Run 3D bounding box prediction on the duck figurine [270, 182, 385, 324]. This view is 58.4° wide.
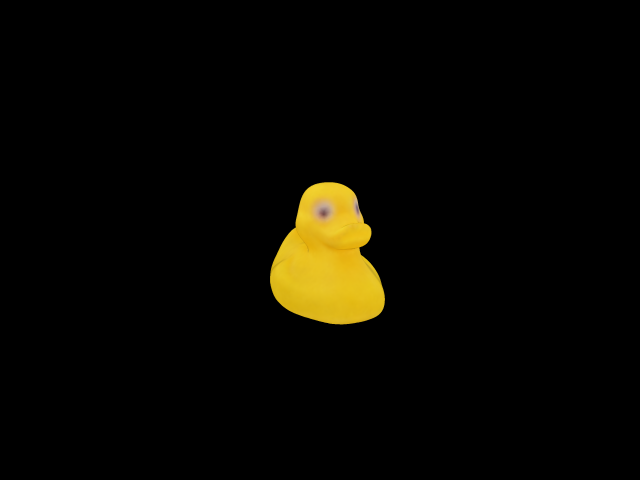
[{"bbox_3d":[0.004,0.001,0.400,0.078,0.086,0.104,-8,18,-26],"label":"duck figurine"}]
